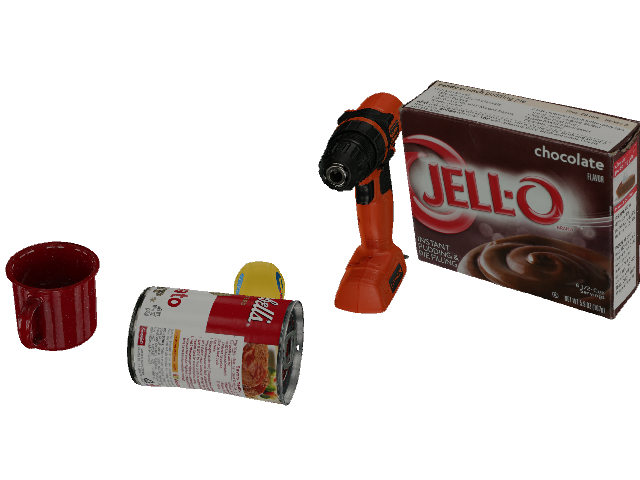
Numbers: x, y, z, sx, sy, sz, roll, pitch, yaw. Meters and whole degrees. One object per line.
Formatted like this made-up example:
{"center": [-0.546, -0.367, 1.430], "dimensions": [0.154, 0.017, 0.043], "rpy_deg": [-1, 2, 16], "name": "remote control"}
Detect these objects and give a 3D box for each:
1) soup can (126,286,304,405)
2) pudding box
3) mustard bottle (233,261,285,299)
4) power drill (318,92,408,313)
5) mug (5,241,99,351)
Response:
{"center": [-0.067, 0.068, 0.698], "dimensions": [0.102, 0.068, 0.068], "rpy_deg": [5, 1, 10], "name": "soup can"}
{"center": [0.095, -0.022, 0.507], "dimensions": [0.114, 0.090, 0.039], "rpy_deg": [16, 43, 34], "name": "pudding box"}
{"center": [-0.066, 0.078, 1.152], "dimensions": [0.058, 0.096, 0.191], "rpy_deg": [-1, 28, -3], "name": "mustard bottle"}
{"center": [0.043, -0.030, 1.000], "dimensions": [0.057, 0.188, 0.184], "rpy_deg": [7, 26, 17], "name": "power drill"}
{"center": [-0.275, 0.065, 1.087], "dimensions": [0.093, 0.081, 0.117], "rpy_deg": [9, 32, 8], "name": "mug"}
